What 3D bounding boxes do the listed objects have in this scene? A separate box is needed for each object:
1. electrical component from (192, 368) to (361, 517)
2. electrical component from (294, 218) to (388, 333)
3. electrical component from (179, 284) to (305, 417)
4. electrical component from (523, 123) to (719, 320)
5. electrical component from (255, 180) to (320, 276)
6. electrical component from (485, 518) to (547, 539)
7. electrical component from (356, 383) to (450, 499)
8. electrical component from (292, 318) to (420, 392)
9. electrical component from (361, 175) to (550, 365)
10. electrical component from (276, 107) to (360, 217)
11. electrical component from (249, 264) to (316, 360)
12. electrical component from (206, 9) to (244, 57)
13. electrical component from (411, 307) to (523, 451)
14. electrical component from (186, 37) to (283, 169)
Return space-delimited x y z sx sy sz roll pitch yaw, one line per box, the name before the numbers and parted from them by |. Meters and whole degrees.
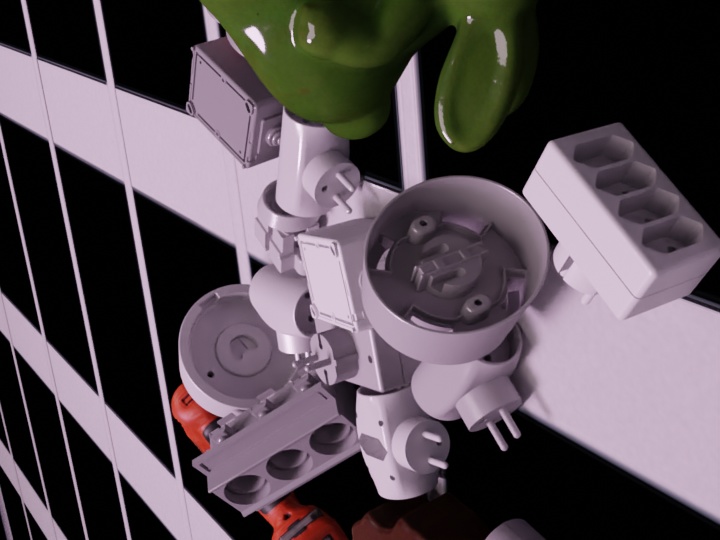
electrical component | -0.057 0.128 0.829 0.078 0.121 0.063 45 -160 -37
electrical component | 0.000 0.000 0.730 0.096 0.061 0.061 -167 63 -67
electrical component | -0.100 0.073 0.899 0.108 0.108 0.060 64 157 16
electrical component | 0.118 -0.013 0.519 0.083 0.047 0.075 57 148 26
electrical component | -0.054 -0.037 0.817 0.066 0.048 0.055 54 154 31
electrical component | 0.112 0.191 0.647 0.081 0.043 0.043 37 136 47
electrical component | 0.036 0.118 0.743 0.079 0.043 0.077 6 110 59
electrical component | -0.010 0.058 0.756 0.083 0.076 0.047 8 111 59
electrical component | 0.050 0.001 0.601 0.099 0.099 0.064 57 155 26
electrical component | -0.026 -0.070 0.749 0.079 0.043 0.077 48 144 37
electrical component | -0.048 0.040 0.849 0.077 0.044 0.079 21 123 56
electrical component | -0.081 -0.184 0.704 0.138 0.052 0.073 59 149 23
electrical component | 0.072 0.071 0.651 0.079 0.043 0.077 60 149 22
electrical component | -0.077 -0.124 0.798 0.096 0.061 0.061 45 142 28
